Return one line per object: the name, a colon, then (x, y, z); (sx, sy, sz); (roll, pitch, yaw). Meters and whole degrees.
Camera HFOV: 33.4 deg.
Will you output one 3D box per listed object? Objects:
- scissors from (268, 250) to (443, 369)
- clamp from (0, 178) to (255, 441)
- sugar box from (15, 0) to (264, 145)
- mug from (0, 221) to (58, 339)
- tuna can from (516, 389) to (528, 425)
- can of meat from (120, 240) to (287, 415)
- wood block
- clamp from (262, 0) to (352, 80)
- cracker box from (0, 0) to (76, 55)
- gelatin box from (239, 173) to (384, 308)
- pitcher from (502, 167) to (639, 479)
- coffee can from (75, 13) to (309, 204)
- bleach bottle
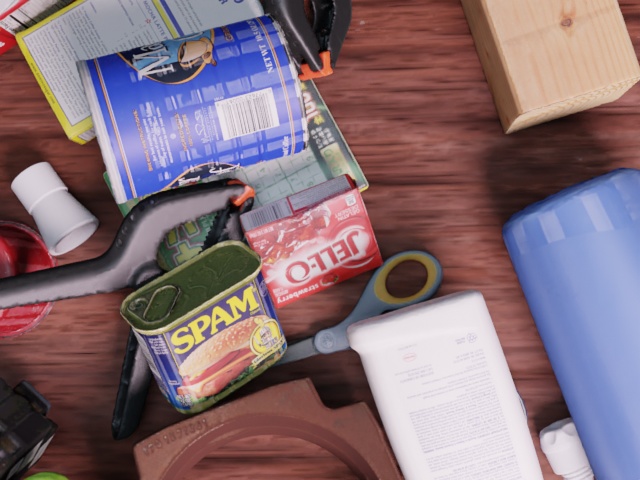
scissors: (0.012, 0.057, 0.810); (0.202, 0.016, 0.096); (-1, 85, 4)
clamp: (-0.125, 0.039, 0.782); (0.210, 0.036, 0.164); (-38, 120, -11)
sugar box: (-0.133, -0.157, 0.816); (0.176, 0.048, 0.093); (-29, 88, -1)
mug: (-0.257, 0.018, 0.797); (0.093, 0.081, 0.117); (-24, 86, 3)
tuna can: (0.110, 0.134, 0.790); (0.086, 0.033, 0.086); (0, 87, 4)
can of meat: (-0.079, 0.063, 0.761); (0.102, 0.058, 0.084); (-31, 126, -20)
wood block: (0.149, -0.193, 0.776); (0.091, 0.090, 0.206); (-17, 86, 2)
clamp: (-0.005, -0.210, 0.800); (0.120, 0.039, 0.171); (-20, 105, -35)
cracker box: (-0.246, -0.247, 0.815); (0.214, 0.072, 0.164); (-35, 84, 3)
gelatin box: (-0.005, 0.001, 0.785); (0.089, 0.030, 0.073); (-21, 124, -1)
pitcher: (0.230, 0.075, 0.747); (0.145, 0.149, 0.243); (-25, 82, 18)
coffee can: (-0.090, -0.093, 0.753); (0.140, 0.103, 0.103); (-16, 86, -9)
bleach bottle: (0.101, 0.166, 0.740); (0.102, 0.068, 0.251); (-17, 88, 4)
